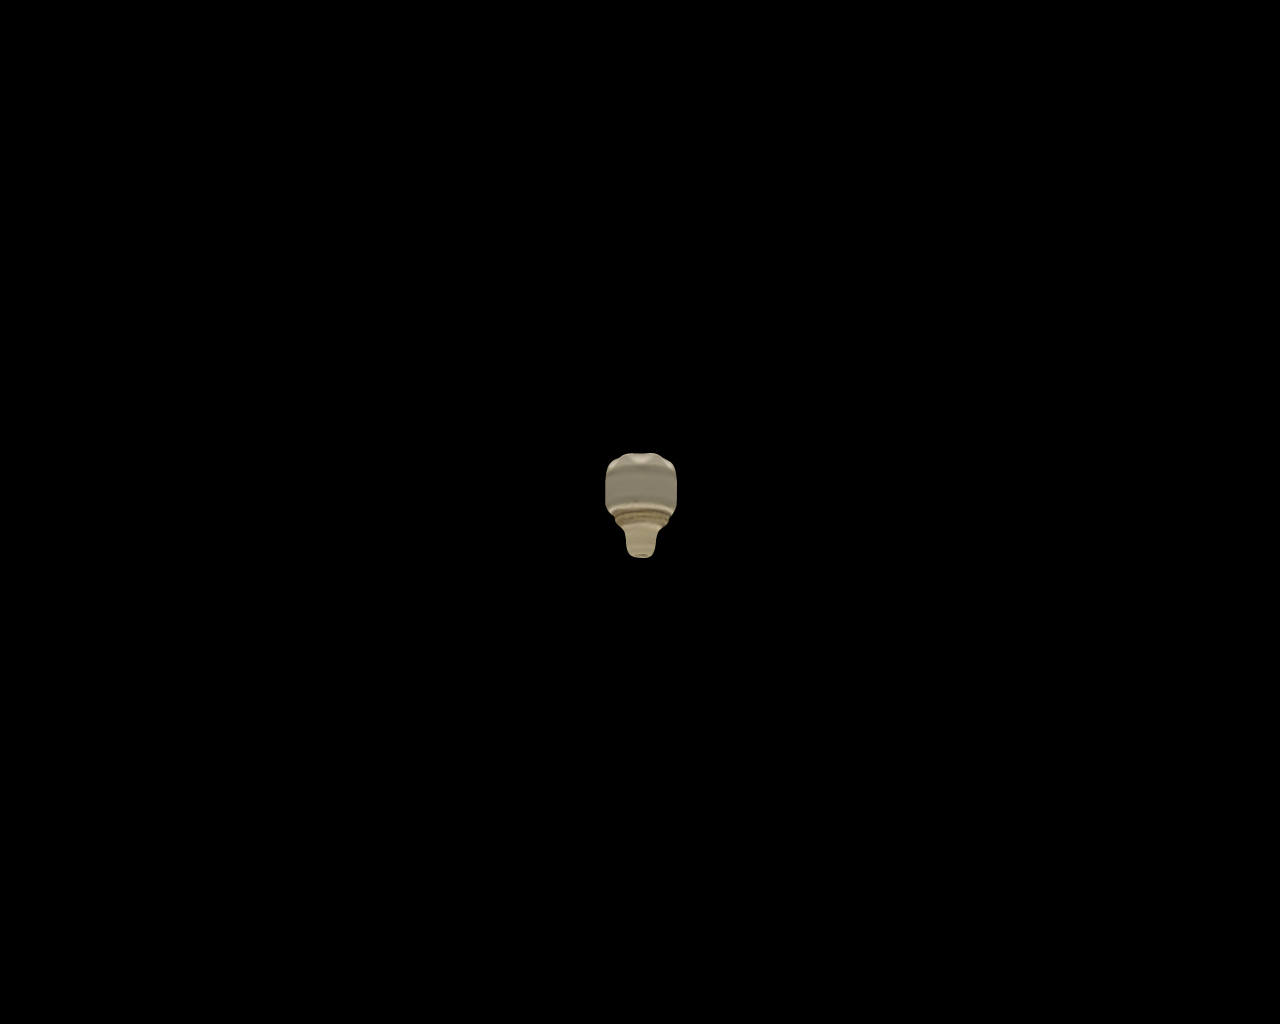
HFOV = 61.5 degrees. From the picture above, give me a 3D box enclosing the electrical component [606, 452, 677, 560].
[{"bbox_3d":[0.001,-0.003,0.650,0.043,0.062,0.043,0,-15,0],"label":"electrical component"}]
